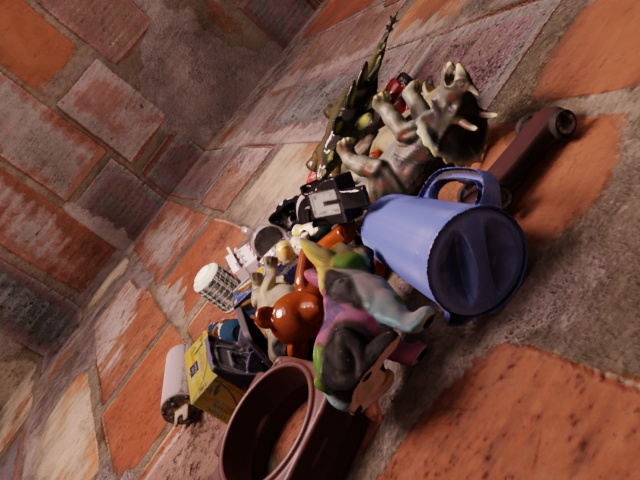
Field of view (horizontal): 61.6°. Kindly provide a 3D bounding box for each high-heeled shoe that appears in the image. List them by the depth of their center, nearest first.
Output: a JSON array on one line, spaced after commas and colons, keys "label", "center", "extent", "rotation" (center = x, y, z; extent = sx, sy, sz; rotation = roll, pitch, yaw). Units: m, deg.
[{"label": "high-heeled shoe", "center": [-0.066, -0.043, 1.175], "extent": [0.145, 0.086, 0.249], "rotation": [-27, 14, 13]}]

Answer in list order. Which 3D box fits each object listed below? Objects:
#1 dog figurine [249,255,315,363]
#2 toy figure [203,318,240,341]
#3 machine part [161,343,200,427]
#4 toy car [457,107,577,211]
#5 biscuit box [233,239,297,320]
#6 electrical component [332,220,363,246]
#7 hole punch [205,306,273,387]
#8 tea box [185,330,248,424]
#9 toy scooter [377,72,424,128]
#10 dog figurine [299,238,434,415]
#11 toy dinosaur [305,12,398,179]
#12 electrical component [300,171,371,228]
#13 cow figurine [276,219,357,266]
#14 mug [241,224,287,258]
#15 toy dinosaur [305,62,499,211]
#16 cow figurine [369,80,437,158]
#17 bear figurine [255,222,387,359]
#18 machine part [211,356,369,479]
[{"label": "dog figurine", "center": [-0.071, 0.146, 0.936], "extent": [0.172, 0.121, 0.190], "rotation": [106, 167, -59]}, {"label": "toy figure", "center": [-0.192, 0.191, 1.105], "extent": [0.154, 0.064, 0.057], "rotation": [-15, 79, 59]}, {"label": "machine part", "center": [-0.281, 0.289, 1.094], "extent": [0.079, 0.079, 0.243], "rotation": [-46, 25, 9]}, {"label": "toy car", "center": [0.271, -0.104, 0.742], "extent": [0.202, 0.053, 0.089], "rotation": [-49, 19, -8]}, {"label": "biscuit box", "center": [-0.090, 0.075, 1.091], "extent": [0.202, 0.062, 0.059], "rotation": [-43, 26, 16]}, {"label": "electrical component", "center": [0.056, -0.008, 0.928], "extent": [0.078, 0.102, 0.045], "rotation": [23, 76, 39]}, {"label": "hole punch", "center": [-0.130, 0.195, 0.915], "extent": [0.092, 0.115, 0.142], "rotation": [-39, 26, -4]}, {"label": "tea box", "center": [-0.181, 0.244, 0.962], "extent": [0.068, 0.098, 0.170], "rotation": [-49, 23, 1]}, {"label": "toy scooter", "center": [0.168, -0.281, 1.149], "extent": [0.135, 0.075, 0.184], "rotation": [-46, 28, 14]}, {"label": "dog figurine", "center": [0.027, 0.089, 0.692], "extent": [0.191, 0.108, 0.219], "rotation": [-35, 50, -22]}, {"label": "toy dinosaur", "center": [0.076, -0.286, 1.189], "extent": [0.198, 0.105, 0.471], "rotation": [146, 144, -69]}, {"label": "electrical component", "center": [0.032, -0.064, 0.808], "extent": [0.119, 0.074, 0.048], "rotation": [-13, 10, 41]}, {"label": "cow figurine", "center": [-0.002, -0.001, 0.989], "extent": [0.098, 0.068, 0.167], "rotation": [-4, 23, 39]}, {"label": "mug", "center": [-0.131, -0.001, 1.228], "extent": [0.107, 0.109, 0.080], "rotation": [-165, 94, -75]}, {"label": "toy dinosaur", "center": [0.137, -0.131, 0.921], "extent": [0.131, 0.192, 0.404], "rotation": [-13, -31, -47]}, {"label": "cow figurine", "center": [0.185, -0.218, 1.022], "extent": [0.195, 0.085, 0.127], "rotation": [-32, 36, 36]}, {"label": "bear figurine", "center": [-0.001, 0.079, 0.828], "extent": [0.132, 0.120, 0.196], "rotation": [-29, 16, 41]}, {"label": "machine part", "center": [-0.046, 0.263, 0.721], "extent": [0.201, 0.087, 0.201], "rotation": [-8, 48, 58]}]
